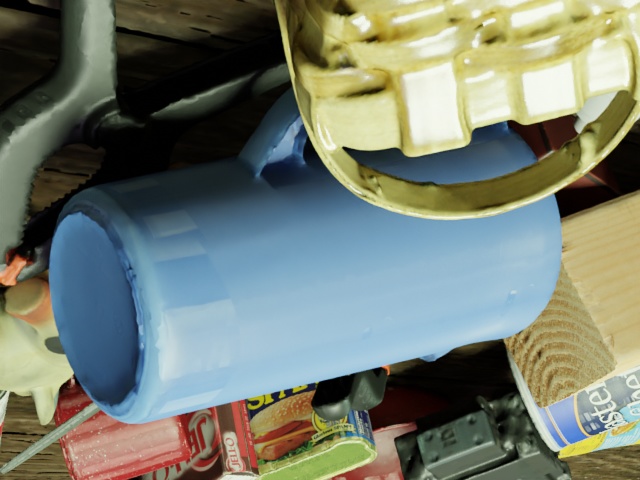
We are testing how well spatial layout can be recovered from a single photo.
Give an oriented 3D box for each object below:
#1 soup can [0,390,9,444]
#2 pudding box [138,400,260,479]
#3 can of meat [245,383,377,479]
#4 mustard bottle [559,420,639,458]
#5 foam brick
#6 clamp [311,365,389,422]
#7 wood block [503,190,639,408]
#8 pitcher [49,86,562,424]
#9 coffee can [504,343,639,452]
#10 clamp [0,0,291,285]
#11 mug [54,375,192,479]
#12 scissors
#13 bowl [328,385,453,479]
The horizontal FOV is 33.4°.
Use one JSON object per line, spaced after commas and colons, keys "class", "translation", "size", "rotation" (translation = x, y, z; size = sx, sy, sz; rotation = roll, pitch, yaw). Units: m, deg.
{"class": "soup can", "translation": [-0.247, 0.113, 0.723], "size": [0.068, 0.068, 0.102], "rotation": [2, 143, -22]}
{"class": "pudding box", "translation": [-0.099, 0.163, 0.826], "size": [0.039, 0.090, 0.114], "rotation": [15, 138, -37]}
{"class": "can of meat", "translation": [-0.011, 0.140, 0.829], "size": [0.102, 0.084, 0.057], "rotation": [-24, 145, 17]}
{"class": "mustard bottle", "translation": [0.252, 0.162, 0.975], "size": [0.191, 0.058, 0.096], "rotation": [-7, 146, -9]}
{"class": "foam brick", "translation": [0.130, -0.046, 0.633], "size": [0.051, 0.053, 0.078], "rotation": [-36, 140, 30]}
{"class": "clamp", "translation": [0.016, 0.064, 0.736], "size": [0.039, 0.120, 0.171], "rotation": [-5, 170, 10]}
{"class": "wood block", "translation": [0.214, 0.018, 0.655], "size": [0.205, 0.091, 0.090], "rotation": [-18, 164, -25]}
{"class": "pitcher", "translation": [-0.004, 0.001, 0.534], "size": [0.242, 0.149, 0.145], "rotation": [-12, 169, -36]}
{"class": "coffee can", "translation": [0.226, 0.090, 0.821], "size": [0.140, 0.103, 0.102], "rotation": [-24, 145, 16]}
{"class": "clamp", "translation": [-0.103, -0.067, 0.498], "size": [0.210, 0.036, 0.164], "rotation": [-44, 135, 12]}
{"class": "mug", "translation": [-0.142, 0.118, 0.760], "size": [0.081, 0.093, 0.117], "rotation": [-16, 111, -6]}
{"class": "scissors", "translation": [-0.116, 0.084, 0.687], "size": [0.201, 0.016, 0.096], "rotation": [-31, 167, -25]}
{"class": "bowl", "translation": [0.059, 0.171, 0.925], "size": [0.162, 0.055, 0.162], "rotation": [-9, 146, -6]}
